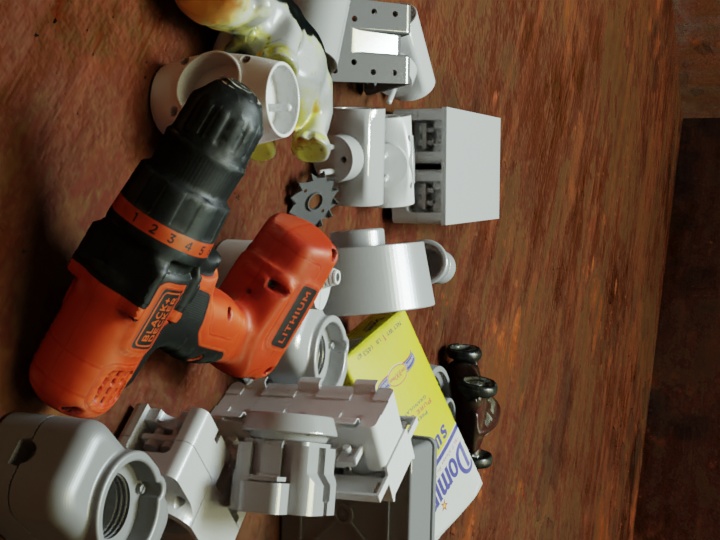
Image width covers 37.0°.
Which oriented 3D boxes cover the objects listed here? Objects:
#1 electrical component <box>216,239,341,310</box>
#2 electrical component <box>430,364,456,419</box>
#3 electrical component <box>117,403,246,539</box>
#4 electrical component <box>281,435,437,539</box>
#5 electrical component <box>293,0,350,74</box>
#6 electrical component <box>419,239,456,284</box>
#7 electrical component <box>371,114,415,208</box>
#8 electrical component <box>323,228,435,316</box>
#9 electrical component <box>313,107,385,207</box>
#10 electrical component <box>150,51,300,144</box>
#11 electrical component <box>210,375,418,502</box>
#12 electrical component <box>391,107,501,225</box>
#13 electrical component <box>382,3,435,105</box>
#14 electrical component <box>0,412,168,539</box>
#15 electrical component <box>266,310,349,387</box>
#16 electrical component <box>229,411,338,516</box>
[{"bbox_3d":[-0.052,0.003,0.704,0.043,0.081,0.043,3,90,-68],"label":"electrical component"},{"bbox_3d":[0.055,0.138,1.007,0.108,0.060,0.108,2,90,-68],"label":"electrical component"},{"bbox_3d":[-0.106,0.128,0.623,0.055,0.050,0.089,-68,151,-42],"label":"electrical component"},{"bbox_3d":[-0.001,0.177,0.811,0.056,0.109,0.108,-3,95,-65],"label":"electrical component"},{"bbox_3d":[-0.031,-0.188,0.788,0.043,0.043,0.081,47,49,-60],"label":"electrical component"},{"bbox_3d":[0.072,-0.005,1.064,0.065,0.044,0.044,15,78,-72],"label":"electrical component"},{"bbox_3d":[0.023,-0.091,0.915,0.079,0.044,0.077,-70,158,-77],"label":"electrical component"},{"bbox_3d":[0.000,0.000,0.804,0.108,0.108,0.060,-8,94,-68],"label":"electrical component"},{"bbox_3d":[-0.011,-0.089,0.847,0.079,0.043,0.077,-16,110,-58],"label":"electrical component"},{"bbox_3d":[-0.082,-0.082,0.627,0.044,0.077,0.079,41,55,-62],"label":"electrical component"},{"bbox_3d":[-0.033,0.109,0.707,0.078,0.121,0.063,-56,140,-52],"label":"electrical component"},{"bbox_3d":[0.084,-0.101,1.056,0.186,0.060,0.105,-11,102,-67],"label":"electrical component"},{"bbox_3d":[0.033,-0.180,0.946,0.077,0.043,0.079,69,32,-45],"label":"electrical component"},{"bbox_3d":[-0.138,0.115,0.532,0.095,0.059,0.053,67,33,-46],"label":"electrical component"},{"bbox_3d":[-0.046,0.058,0.752,0.095,0.059,0.053,66,34,-47],"label":"electrical component"},{"bbox_3d":[-0.043,0.114,0.634,0.078,0.058,0.057,32,61,-69],"label":"electrical component"}]
